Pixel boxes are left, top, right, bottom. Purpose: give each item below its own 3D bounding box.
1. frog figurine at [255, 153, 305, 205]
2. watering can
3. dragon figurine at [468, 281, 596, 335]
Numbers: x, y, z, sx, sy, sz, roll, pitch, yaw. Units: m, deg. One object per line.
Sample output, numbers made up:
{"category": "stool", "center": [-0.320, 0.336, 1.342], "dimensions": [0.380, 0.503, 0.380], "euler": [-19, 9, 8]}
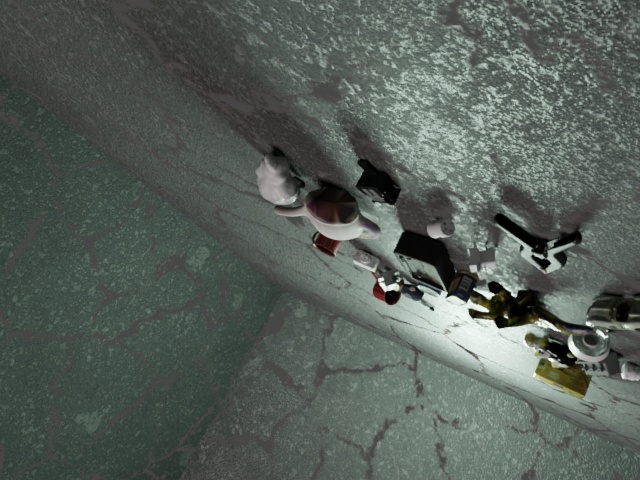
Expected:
{"category": "frog figurine", "center": [-0.119, -0.164, 1.410], "dimensions": [0.138, 0.123, 0.158], "euler": [46, -179, 11]}
{"category": "watering can", "center": [0.004, -0.074, 1.473], "dimensions": [0.348, 0.105, 0.221], "euler": [15, 163, 15]}
{"category": "dragon figurine", "center": [0.579, 0.206, 1.451], "dimensions": [0.413, 0.122, 0.241], "euler": [19, -179, 42]}
